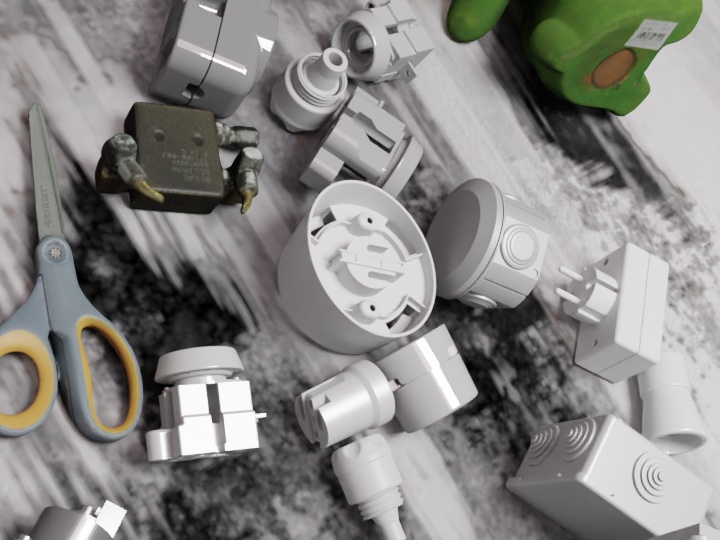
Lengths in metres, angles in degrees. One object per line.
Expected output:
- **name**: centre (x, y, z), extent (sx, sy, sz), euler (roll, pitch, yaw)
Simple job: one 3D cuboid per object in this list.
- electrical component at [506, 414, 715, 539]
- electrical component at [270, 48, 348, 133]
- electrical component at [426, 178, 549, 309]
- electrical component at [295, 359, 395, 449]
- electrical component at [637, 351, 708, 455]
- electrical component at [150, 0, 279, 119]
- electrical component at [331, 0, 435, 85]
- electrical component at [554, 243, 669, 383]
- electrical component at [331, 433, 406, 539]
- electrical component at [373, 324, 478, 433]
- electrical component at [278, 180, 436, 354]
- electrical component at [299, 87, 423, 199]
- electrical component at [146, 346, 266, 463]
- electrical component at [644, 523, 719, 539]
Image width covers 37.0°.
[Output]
- **electrical component**: centre (0.152, 0.132, 0.653), extent (0.100, 0.100, 0.048), euler (36, 67, -10)
- **electrical component**: centre (-0.029, -0.119, 0.694), extent (0.043, 0.062, 0.043), euler (13, 61, -24)
- **electrical component**: centre (0.079, -0.015, 0.696), extent (0.051, 0.080, 0.080), euler (22, 58, -25)
- **electrical component**: centre (-0.009, 0.079, 0.624), extent (0.046, 0.040, 0.040), euler (-23, 79, -30)
- **electrical component**: centre (0.213, 0.090, 0.744), extent (0.044, 0.044, 0.065), euler (14, 56, -24)
- **electrical component**: centre (-0.090, -0.147, 0.679), extent (0.059, 0.054, 0.095), euler (20, 59, -20)
- **electrical component**: centre (0.013, -0.158, 0.749), extent (0.055, 0.048, 0.066), euler (-24, 80, -43)
- **electrical component**: centre (0.167, 0.022, 0.747), extent (0.076, 0.047, 0.083), euler (26, 56, -16)
- **electrical component**: centre (0.009, 0.127, 0.614), extent (0.035, 0.035, 0.061), euler (-17, 78, -35)
- **electrical component**: centre (0.038, 0.066, 0.648), extent (0.055, 0.055, 0.047), euler (-27, 85, -36)
- **electrical component**: centre (0.000, 0.000, 0.652), extent (0.099, 0.064, 0.099), euler (13, 61, -24)
- **electrical component**: centre (0.003, -0.073, 0.694), extent (0.057, 0.058, 0.078), euler (33, 54, -8)
- **electrical component**: centre (-0.085, 0.072, 0.581), extent (0.066, 0.048, 0.055), euler (-1, 75, -30)
- **electrical component**: centre (0.169, 0.199, 0.597), extent (0.089, 0.150, 0.061), euler (24, 56, -18)
